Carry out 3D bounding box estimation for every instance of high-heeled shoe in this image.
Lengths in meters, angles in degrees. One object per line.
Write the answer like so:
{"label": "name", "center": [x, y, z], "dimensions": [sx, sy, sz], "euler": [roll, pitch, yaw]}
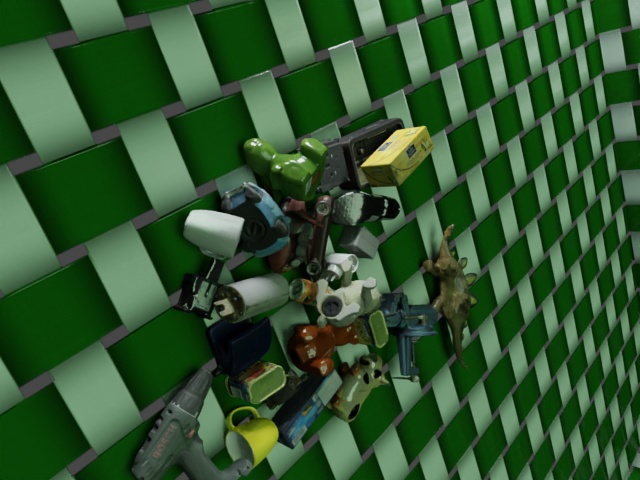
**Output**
{"label": "high-heeled shoe", "center": [0.094, -0.080, 1.370], "dimensions": [0.249, 0.145, 0.086], "euler": [0, 95, -14]}

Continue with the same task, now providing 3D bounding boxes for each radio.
{"label": "radio", "center": [0.136, -0.223, 1.377], "dimensions": [0.229, 0.073, 0.131], "euler": [-31, 112, -38]}

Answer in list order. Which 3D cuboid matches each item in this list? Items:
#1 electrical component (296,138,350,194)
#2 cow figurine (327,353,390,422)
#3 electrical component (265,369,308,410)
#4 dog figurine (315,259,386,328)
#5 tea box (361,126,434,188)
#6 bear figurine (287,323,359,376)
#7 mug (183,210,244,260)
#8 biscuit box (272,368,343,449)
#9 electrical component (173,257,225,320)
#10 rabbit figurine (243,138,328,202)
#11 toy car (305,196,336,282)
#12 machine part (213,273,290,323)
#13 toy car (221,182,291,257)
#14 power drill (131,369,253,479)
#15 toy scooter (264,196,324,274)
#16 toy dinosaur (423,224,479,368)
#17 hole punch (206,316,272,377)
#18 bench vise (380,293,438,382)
{"label": "electrical component", "center": [0.001, -0.171, 1.268], "dimensions": [0.134, 0.058, 0.114], "euler": [-28, 108, -39]}
{"label": "cow figurine", "center": [0.100, 0.368, 1.357], "dimensions": [0.127, 0.086, 0.195], "euler": [53, 56, -23]}
{"label": "electrical component", "center": [-0.080, 0.331, 1.198], "dimensions": [0.102, 0.045, 0.078], "euler": [-44, 168, 7]}
{"label": "dog figurine", "center": [0.071, 0.157, 1.255], "dimensions": [0.172, 0.121, 0.190], "euler": [-37, 149, -6]}
{"label": "tea box", "center": [0.191, -0.203, 1.315], "dimensions": [0.169, 0.098, 0.068], "euler": [-48, 121, -31]}
{"label": "bear figurine", "center": [0.024, 0.230, 1.255], "dimensions": [0.196, 0.132, 0.120], "euler": [-22, 87, -33]}
{"label": "mug", "center": [-0.213, -0.011, 1.060], "dimensions": [0.107, 0.109, 0.081], "euler": [19, 48, -7]}
{"label": "biscuit box", "center": [-0.033, 0.381, 1.250], "dimensions": [0.203, 0.063, 0.059], "euler": [-46, 121, -31]}
{"label": "electrical component", "center": [-0.233, 0.093, 1.067], "dimensions": [0.074, 0.048, 0.119], "euler": [25, 74, -41]}
{"label": "rabbit figurine", "center": [-0.081, -0.159, 1.145], "dimensions": [0.121, 0.170, 0.159], "euler": [-58, 167, -22]}
{"label": "toy car", "center": [-0.003, -0.004, 1.244], "dimensions": [0.089, 0.053, 0.202], "euler": [-43, 144, -80]}
{"label": "machine part", "center": [-0.136, 0.115, 1.105], "dimensions": [0.243, 0.079, 0.079], "euler": [-14, 101, -61]}
{"label": "toy car", "center": [-0.130, -0.052, 1.129], "dimensions": [0.161, 0.109, 0.103], "euler": [56, 21, -17]}
{"label": "power drill", "center": [-0.228, 0.397, 1.039], "dimensions": [0.207, 0.086, 0.232], "euler": [49, 64, -19]}
{"label": "toy scooter", "center": [-0.050, -0.012, 1.173], "dimensions": [0.075, 0.135, 0.184], "euler": [22, 78, -42]}
{"label": "toy dinosaur", "center": [0.404, 0.183, 1.618], "dimensions": [0.198, 0.105, 0.470], "euler": [-12, 104, -45]}
{"label": "hole punch", "center": [-0.158, 0.217, 1.116], "dimensions": [0.142, 0.092, 0.115], "euler": [-32, 116, -41]}
{"label": "bench vise", "center": [0.232, 0.263, 1.450], "dimensions": [0.223, 0.129, 0.240], "euler": [5, 80, -45]}
